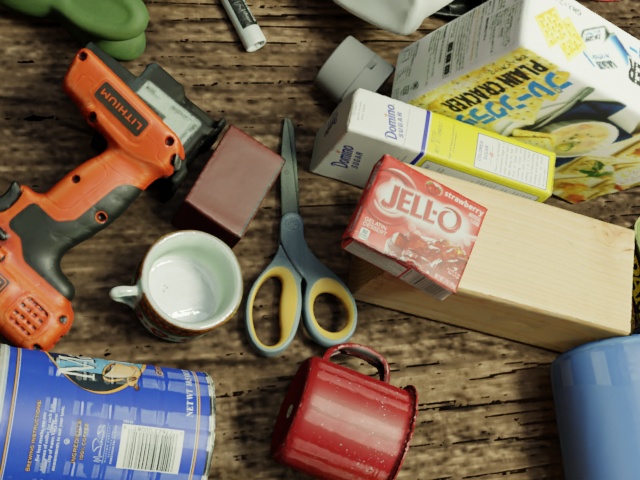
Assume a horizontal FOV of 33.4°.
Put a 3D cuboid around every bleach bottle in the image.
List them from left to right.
[{"bbox_3d":[0.114,-0.255,0.926,0.103,0.068,0.250,32,43,25],"label":"bleach bottle"}]

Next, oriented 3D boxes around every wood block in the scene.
[{"bbox_3d":[0.136,0.019,0.853,0.206,0.090,0.091,15,68,-16],"label":"wood block"}]

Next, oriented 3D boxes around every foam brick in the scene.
[{"bbox_3d":[-0.071,-0.037,0.817,0.051,0.053,0.078,32,63,-8],"label":"foam brick"}]

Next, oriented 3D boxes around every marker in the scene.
[{"bbox_3d":[-0.080,-0.213,0.891,0.020,0.020,0.121,-24,82,-25],"label":"marker"}]

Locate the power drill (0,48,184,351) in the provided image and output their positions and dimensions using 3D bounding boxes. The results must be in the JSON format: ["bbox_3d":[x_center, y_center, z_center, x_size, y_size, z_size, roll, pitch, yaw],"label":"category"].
[{"bbox_3d":[-0.202,-0.042,0.742,0.184,0.057,0.187,43,84,-5],"label":"power drill"}]

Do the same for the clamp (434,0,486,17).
[{"bbox_3d":[0.142,-0.210,0.952,0.171,0.039,0.120,-23,55,-38],"label":"clamp"}]

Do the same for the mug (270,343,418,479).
[{"bbox_3d":[0.018,0.125,0.778,0.081,0.093,0.117,22,54,-7],"label":"mug"}]

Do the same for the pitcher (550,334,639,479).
[{"bbox_3d":[0.262,0.199,0.818,0.149,0.145,0.243,10,65,-40],"label":"pitcher"}]

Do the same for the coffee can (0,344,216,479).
[{"bbox_3d":[-0.149,0.129,0.704,0.140,0.103,0.103,10,69,-17],"label":"coffee can"}]

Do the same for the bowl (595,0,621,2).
[{"bbox_3d":[0.274,-0.316,1.036,0.162,0.055,0.162,7,70,-18],"label":"bowl"}]

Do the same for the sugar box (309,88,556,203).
[{"bbox_3d":[0.089,-0.063,0.862,0.176,0.093,0.048,19,67,-14],"label":"sugar box"}]

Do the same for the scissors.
[{"bbox_3d":[-0.006,0.001,0.844,0.096,0.016,0.201,16,67,-4],"label":"scissors"}]

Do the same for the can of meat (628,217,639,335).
[{"bbox_3d":[0.274,0.037,0.901,0.057,0.084,0.102,-7,75,-22],"label":"can of meat"}]

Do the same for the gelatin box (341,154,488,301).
[{"bbox_3d":[0.068,-0.009,0.769,0.089,0.030,0.073,28,66,-10],"label":"gelatin box"}]
